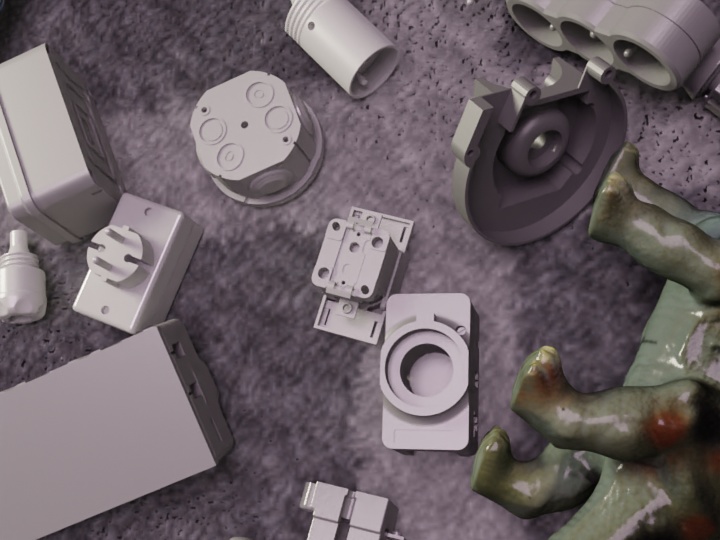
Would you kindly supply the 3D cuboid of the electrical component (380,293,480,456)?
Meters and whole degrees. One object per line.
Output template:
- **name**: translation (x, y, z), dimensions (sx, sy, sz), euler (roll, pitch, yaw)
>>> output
- **electrical component**: translation (0.042, 0.062, 0.631), dimensions (0.050, 0.055, 0.089), euler (-1, 76, 13)

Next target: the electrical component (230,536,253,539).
- **electrical component**: translation (-0.074, 0.192, 0.631), dimensions (0.048, 0.048, 0.062), euler (43, 95, 19)

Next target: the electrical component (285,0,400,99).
- **electrical component**: translation (-0.017, -0.155, 0.708), dimensions (0.043, 0.043, 0.081), euler (-43, 71, 0)

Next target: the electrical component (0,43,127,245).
- **electrical component**: translation (-0.205, -0.081, 0.715), dimensions (0.057, 0.078, 0.113), euler (-24, 72, 3)

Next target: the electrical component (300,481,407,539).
- **electrical component**: translation (-0.008, 0.158, 0.624), dimensions (0.066, 0.048, 0.055), euler (11, 71, 16)

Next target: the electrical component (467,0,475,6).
- **electrical component**: translation (0.077, -0.209, 0.700), dimensions (0.077, 0.043, 0.079), euler (20, 81, 17)

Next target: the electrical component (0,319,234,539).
- **electrical component**: translation (-0.165, 0.100, 0.659), dimensions (0.150, 0.062, 0.089), euler (-23, 91, 7)

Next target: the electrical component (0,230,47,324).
- **electrical component**: translation (-0.229, 0.003, 0.721), dimensions (0.035, 0.035, 0.061), euler (-10, 71, 10)

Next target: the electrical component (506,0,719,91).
- **electrical component**: translation (0.159, -0.164, 0.644), dimensions (0.073, 0.052, 0.138), euler (-51, 44, -3)

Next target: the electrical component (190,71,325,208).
- **electrical component**: translation (-0.067, -0.085, 0.697), dimensions (0.080, 0.051, 0.080), euler (-3, 75, 12)

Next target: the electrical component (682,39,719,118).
- **electrical component**: translation (0.227, -0.111, 0.639), dimensions (0.055, 0.048, 0.066), euler (40, 87, 12)

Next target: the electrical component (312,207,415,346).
- **electrical component**: translation (0.000, 0.000, 0.654), dimensions (0.042, 0.064, 0.081), euler (14, 79, 16)

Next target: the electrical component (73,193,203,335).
- **electrical component**: translation (-0.148, -0.006, 0.682), dimensions (0.047, 0.075, 0.083), euler (19, 81, 17)
